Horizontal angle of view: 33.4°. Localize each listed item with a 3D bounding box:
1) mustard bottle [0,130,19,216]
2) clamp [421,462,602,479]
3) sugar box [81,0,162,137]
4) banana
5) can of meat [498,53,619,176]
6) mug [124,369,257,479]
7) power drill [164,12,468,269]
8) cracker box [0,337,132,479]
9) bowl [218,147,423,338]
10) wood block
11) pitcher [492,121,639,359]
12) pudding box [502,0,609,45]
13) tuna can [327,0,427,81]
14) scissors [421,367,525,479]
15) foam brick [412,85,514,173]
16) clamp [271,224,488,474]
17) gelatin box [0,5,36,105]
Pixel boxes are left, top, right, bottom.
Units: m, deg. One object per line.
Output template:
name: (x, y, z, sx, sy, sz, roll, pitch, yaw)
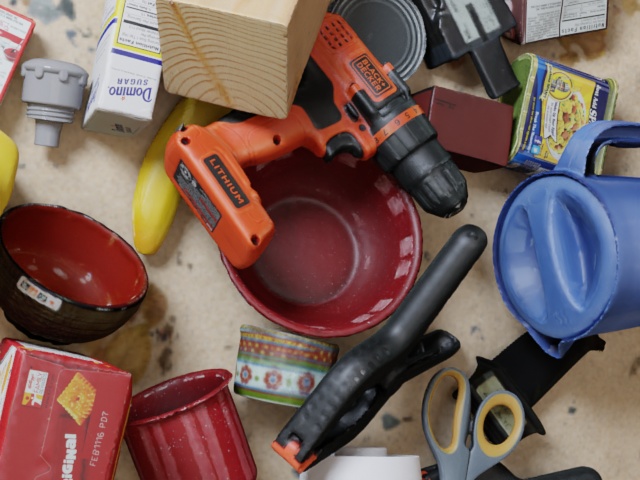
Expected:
mustard bottle: (-0.231, -0.028, 0.674, 0.058, 0.192, 0.096, 40, 75, -14)
clamp: (0.156, 0.218, 0.887, 0.171, 0.039, 0.120, 32, 74, -16)
sugar box: (-0.131, -0.166, 0.771, 0.048, 0.093, 0.176, 9, 85, -19)
banana: (-0.086, -0.078, 0.813, 0.069, 0.037, 0.197, 46, 73, -11)
can of meat: (0.197, -0.100, 0.909, 0.083, 0.058, 0.102, 16, 82, -17)
mug: (-0.106, 0.153, 0.771, 0.117, 0.093, 0.081, -19, 99, -3)
power drill: (-0.003, -0.058, 0.776, 0.187, 0.057, 0.184, -34, 81, -26)
cracker box: (-0.180, 0.150, 0.672, 0.072, 0.214, 0.164, 13, 83, -18)
bowl: (-0.005, 0.001, 0.819, 0.162, 0.055, 0.162, 5, 72, -16)
wood block: (-0.038, -0.198, 0.757, 0.090, 0.091, 0.206, 14, 56, 6)
pitcher: (0.274, -0.002, 0.877, 0.242, 0.149, 0.145, -3, 59, -33)
pudding box: (0.202, -0.229, 0.907, 0.089, 0.039, 0.113, -14, 118, -22)
tuna can: (0.041, -0.163, 0.866, 0.086, 0.034, 0.086, 1, 87, -20)
scissors: (0.121, 0.203, 0.850, 0.096, 0.016, 0.202, 1, 81, -14)
foam brick: (0.112, -0.090, 0.880, 0.078, 0.051, 0.053, 12, 82, -20)
clamp: (0.048, 0.085, 0.780, 0.036, 0.165, 0.209, 37, 55, 24)
gelatin box: (-0.253, -0.131, 0.758, 0.073, 0.030, 0.089, 23, 79, -17)
